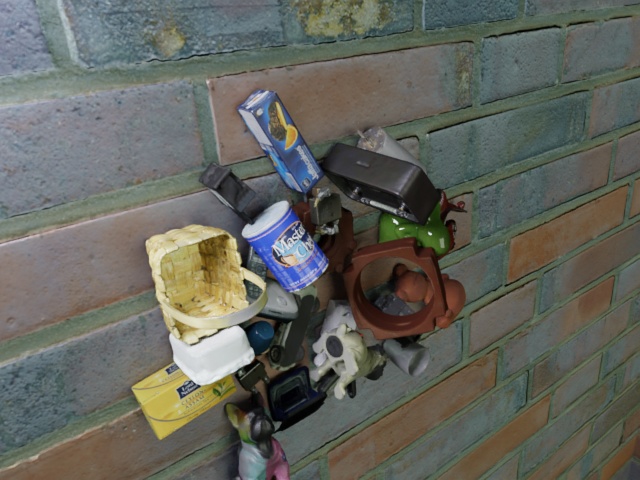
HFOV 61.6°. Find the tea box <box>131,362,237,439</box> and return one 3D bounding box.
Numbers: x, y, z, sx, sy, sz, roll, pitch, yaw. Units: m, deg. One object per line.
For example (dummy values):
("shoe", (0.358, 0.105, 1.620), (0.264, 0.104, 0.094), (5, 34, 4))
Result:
("tea box", (-0.256, 0.284, 1.024), (0.170, 0.068, 0.098), (-29, 123, -25))

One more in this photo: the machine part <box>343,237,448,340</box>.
("machine part", (0.164, 0.104, 1.163), (0.087, 0.201, 0.201), (-52, 127, -67))

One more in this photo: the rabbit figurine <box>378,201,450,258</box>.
("rabbit figurine", (0.230, -0.030, 1.218), (0.121, 0.170, 0.158), (-11, 114, -36))

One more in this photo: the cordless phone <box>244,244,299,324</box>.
("cordless phone", (-0.102, 0.065, 1.065), (0.146, 0.089, 0.184), (19, 75, -40))

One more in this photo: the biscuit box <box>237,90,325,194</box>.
("biscuit box", (-0.069, -0.179, 1.002), (0.063, 0.059, 0.202), (-46, 128, -16))

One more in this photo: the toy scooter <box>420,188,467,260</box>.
("toy scooter", (0.313, -0.041, 1.345), (0.135, 0.075, 0.183), (-11, 109, -36))

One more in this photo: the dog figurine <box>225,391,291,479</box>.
("dog figurine", (-0.143, 0.445, 1.158), (0.108, 0.191, 0.219), (-13, 80, -31))

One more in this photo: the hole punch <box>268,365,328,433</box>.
("hole punch", (-0.057, 0.357, 1.207), (0.142, 0.092, 0.115), (-25, 151, -31))

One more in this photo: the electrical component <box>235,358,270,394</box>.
("electrical component", (-0.144, 0.284, 1.142), (0.063, 0.021, 0.093), (-39, 125, -21))

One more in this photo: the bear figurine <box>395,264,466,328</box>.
("bear figurine", (0.263, 0.140, 1.360), (0.196, 0.120, 0.132), (9, 147, -14))

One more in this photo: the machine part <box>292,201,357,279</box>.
("machine part", (-0.002, -0.003, 1.123), (0.179, 0.056, 0.179), (-13, 113, -33))

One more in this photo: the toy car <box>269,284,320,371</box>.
("toy car", (-0.057, 0.186, 1.152), (0.073, 0.056, 0.201), (8, 103, -46))

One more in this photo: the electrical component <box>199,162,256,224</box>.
("electrical component", (-0.153, -0.081, 0.964), (0.048, 0.075, 0.119), (-53, 126, -9))

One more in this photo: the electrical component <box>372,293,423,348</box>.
("electrical component", (0.184, 0.191, 1.290), (0.058, 0.134, 0.115), (-43, 170, -21))

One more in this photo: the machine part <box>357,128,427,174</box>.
("machine part", (0.159, -0.172, 1.173), (0.243, 0.079, 0.079), (29, 88, -40))

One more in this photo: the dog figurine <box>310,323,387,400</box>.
("dog figurine", (0.086, 0.245, 1.202), (0.190, 0.121, 0.172), (-14, 134, -46))

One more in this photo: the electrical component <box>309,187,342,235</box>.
("electrical component", (0.012, -0.055, 1.054), (0.078, 0.045, 0.102), (-11, 109, -33))

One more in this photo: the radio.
("radio", (0.119, -0.112, 1.065), (0.073, 0.230, 0.131), (-56, 135, -7))

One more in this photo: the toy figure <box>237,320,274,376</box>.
("toy figure", (-0.145, 0.216, 1.067), (0.058, 0.064, 0.154), (-12, 153, -48))

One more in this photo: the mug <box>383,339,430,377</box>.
("mug", (0.219, 0.293, 1.372), (0.081, 0.107, 0.109), (-44, 133, -15))
